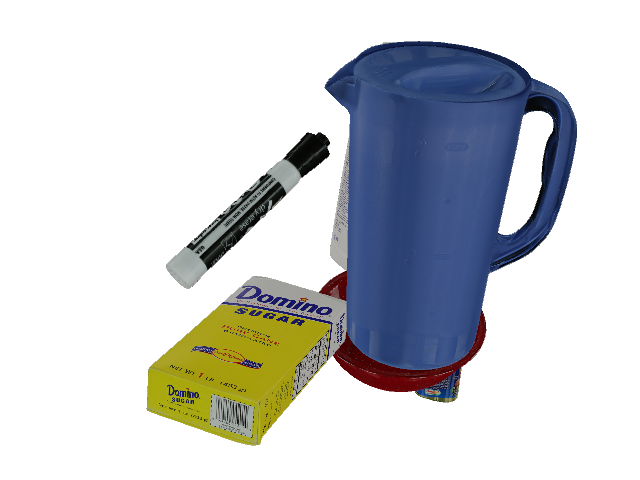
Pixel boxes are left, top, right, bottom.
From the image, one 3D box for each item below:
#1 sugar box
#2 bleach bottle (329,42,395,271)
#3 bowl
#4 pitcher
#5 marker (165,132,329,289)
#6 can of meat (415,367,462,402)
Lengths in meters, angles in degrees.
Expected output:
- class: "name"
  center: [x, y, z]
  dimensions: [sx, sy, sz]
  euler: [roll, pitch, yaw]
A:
- class: "sugar box"
  center: [-0.051, 0.087, 0.837]
  dimensions: [0.093, 0.048, 0.176]
  euler: [15, 29, 17]
- class: "bleach bottle"
  center: [0.068, -0.086, 1.158]
  dimensions: [0.067, 0.251, 0.103]
  euler: [-5, 24, -31]
- class: "bowl"
  center: [0.071, 0.091, 1.001]
  dimensions: [0.162, 0.055, 0.162]
  euler: [2, 37, -2]
- class: "pitcher"
  center: [0.092, -0.024, 0.832]
  dimensions: [0.144, 0.243, 0.149]
  euler: [-21, 37, -37]
- class: "marker"
  center: [-0.039, -0.020, 0.609]
  dimensions: [0.121, 0.020, 0.020]
  euler: [-45, 16, -17]
- class: "can of meat"
  center: [0.141, 0.133, 1.270]
  dimensions: [0.057, 0.084, 0.102]
  euler: [7, 19, 2]
